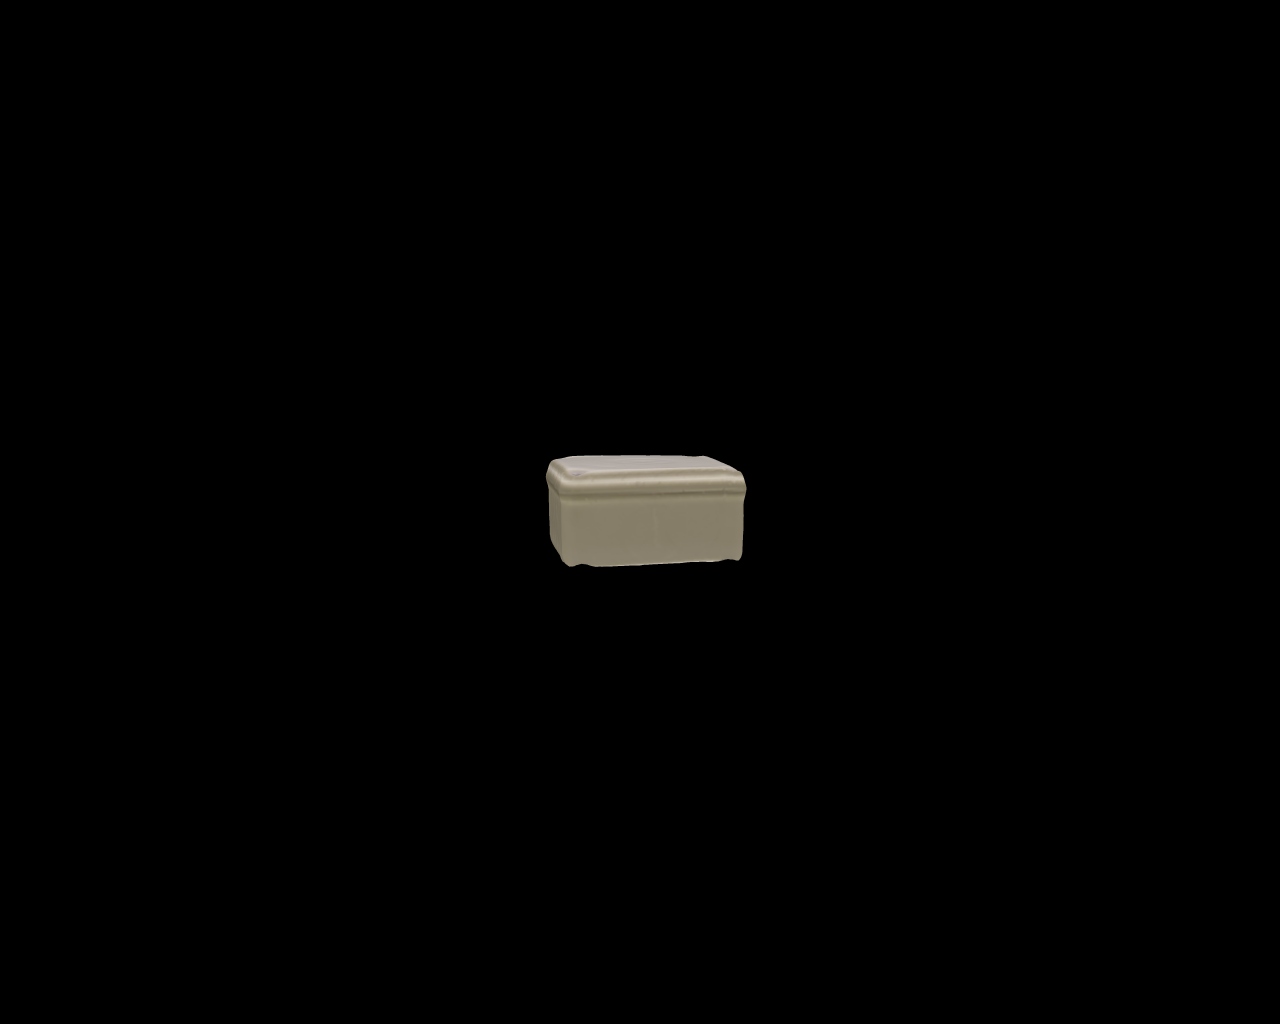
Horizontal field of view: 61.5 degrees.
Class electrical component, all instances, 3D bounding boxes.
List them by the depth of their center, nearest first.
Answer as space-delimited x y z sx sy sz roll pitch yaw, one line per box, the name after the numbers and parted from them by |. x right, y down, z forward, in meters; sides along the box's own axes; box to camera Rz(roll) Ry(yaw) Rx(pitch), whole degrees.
0.001 -0.003 0.650 0.109 0.056 0.109 -1 8 -9 | electrical component
